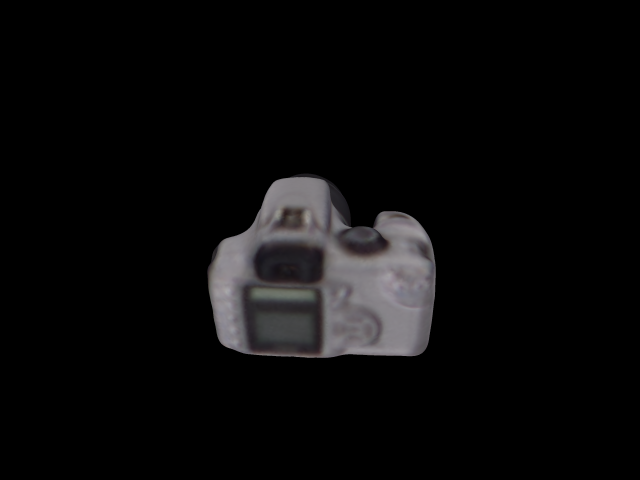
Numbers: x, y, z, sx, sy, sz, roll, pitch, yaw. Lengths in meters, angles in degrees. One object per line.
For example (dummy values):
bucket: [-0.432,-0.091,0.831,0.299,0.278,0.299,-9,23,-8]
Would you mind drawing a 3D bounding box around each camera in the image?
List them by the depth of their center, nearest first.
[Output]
camera: [0.004,0.001,0.400,0.143,0.101,0.137,1,34,2]
